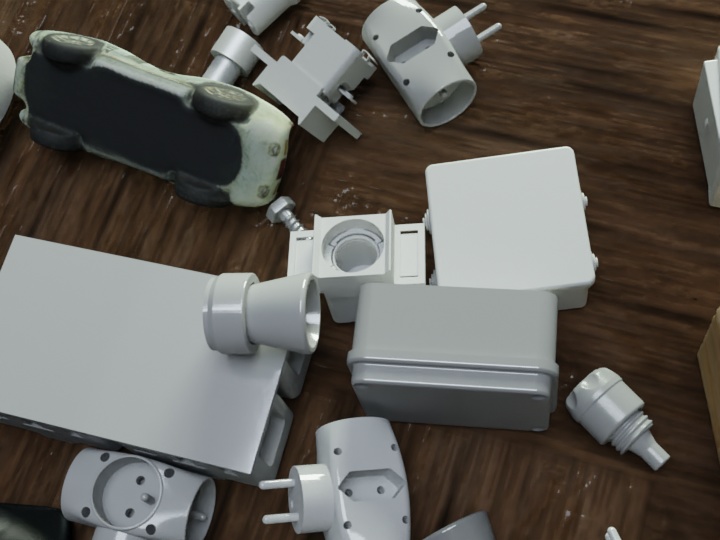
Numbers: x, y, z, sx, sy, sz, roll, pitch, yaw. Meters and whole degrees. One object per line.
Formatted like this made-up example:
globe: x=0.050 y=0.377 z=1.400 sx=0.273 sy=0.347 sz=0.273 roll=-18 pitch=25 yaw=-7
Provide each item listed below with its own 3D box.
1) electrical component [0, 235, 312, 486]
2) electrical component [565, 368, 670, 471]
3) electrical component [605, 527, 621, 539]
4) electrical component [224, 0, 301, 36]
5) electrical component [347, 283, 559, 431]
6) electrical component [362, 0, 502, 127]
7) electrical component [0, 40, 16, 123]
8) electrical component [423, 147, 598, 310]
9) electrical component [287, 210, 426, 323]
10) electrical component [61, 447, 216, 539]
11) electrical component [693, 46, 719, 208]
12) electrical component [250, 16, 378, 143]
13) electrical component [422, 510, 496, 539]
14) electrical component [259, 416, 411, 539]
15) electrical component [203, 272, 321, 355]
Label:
electrical component: x=-0.129 y=0.055 z=0.640 sx=0.186 sy=0.060 sz=0.105 roll=11 pitch=70 yaw=13
electrical component: x=0.146 y=0.085 z=0.598 sx=0.035 sy=0.035 sz=0.061 roll=-41 pitch=70 yaw=-8
electrical component: x=0.144 y=0.168 z=0.547 sx=0.047 sy=0.065 sz=0.076 roll=-24 pitch=66 yaw=-1
electrical component: x=-0.066 y=-0.190 z=0.742 sx=0.046 sy=0.040 sz=0.040 roll=-46 pitch=68 yaw=-4
electrical component: x=0.054 y=0.050 z=0.603 sx=0.113 sy=0.078 sz=0.057 roll=3 pitch=66 yaw=10
electrical component: x=0.053 y=-0.145 z=0.700 sx=0.079 sy=0.043 sz=0.077 roll=-32 pitch=67 yaw=1
electrical component: x=-0.285 y=-0.124 z=0.734 sx=0.108 sy=0.060 sz=0.108 roll=-11 pitch=65 yaw=24
electrical component: x=0.089 y=-0.019 z=0.641 sx=0.100 sy=0.048 sz=0.099 roll=-7 pitch=67 yaw=6
electrical component: x=0.000 y=0.000 z=0.639 sx=0.081 sy=0.063 sz=0.042 roll=-3 pitch=59 yaw=9
electrical component: x=-0.131 y=0.148 z=0.611 sx=0.077 sy=0.044 sz=0.079 roll=11 pitch=70 yaw=13
electrical component: x=0.233 y=-0.079 z=0.635 sx=0.061 sy=0.061 sz=0.096 roll=1 pitch=68 yaw=10
electrical component: x=-0.027 y=-0.125 z=0.699 sx=0.081 sy=0.042 sz=0.063 roll=43 pitch=97 yaw=21
electrical component: x=0.063 y=0.168 z=0.575 sx=0.044 sy=0.044 sz=0.065 roll=-27 pitch=71 yaw=-2
electrical component: x=-0.016 y=0.125 z=0.595 sx=0.079 sy=0.043 sz=0.077 roll=-1 pitch=66 yaw=-17
electrical component: x=-0.052 y=0.024 z=0.581 sx=0.055 sy=0.045 sz=0.045 roll=-1 pitch=68 yaw=9
